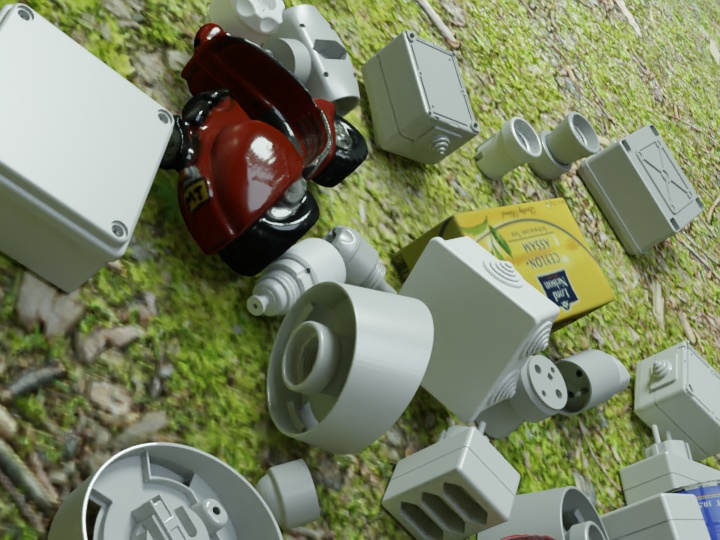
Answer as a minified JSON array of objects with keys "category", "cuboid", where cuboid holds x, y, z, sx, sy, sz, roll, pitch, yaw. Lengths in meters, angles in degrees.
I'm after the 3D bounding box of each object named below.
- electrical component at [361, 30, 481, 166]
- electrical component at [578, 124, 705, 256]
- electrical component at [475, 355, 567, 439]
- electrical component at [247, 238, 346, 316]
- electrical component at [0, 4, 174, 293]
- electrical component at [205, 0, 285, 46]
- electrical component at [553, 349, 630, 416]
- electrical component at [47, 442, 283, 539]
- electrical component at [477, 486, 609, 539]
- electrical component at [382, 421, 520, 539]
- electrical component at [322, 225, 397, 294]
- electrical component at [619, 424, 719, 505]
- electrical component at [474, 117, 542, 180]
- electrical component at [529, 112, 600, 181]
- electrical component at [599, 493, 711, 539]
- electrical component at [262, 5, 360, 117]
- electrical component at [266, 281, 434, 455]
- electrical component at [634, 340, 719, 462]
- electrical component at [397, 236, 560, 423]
[{"category":"electrical component","cuboid":[0.045,-0.125,0.837,0.062,0.061,0.096,13,55,-43]},{"category":"electrical component","cuboid":[0.285,-0.082,1.084,0.109,0.056,0.108,-27,86,-54]},{"category":"electrical component","cuboid":[0.111,0.089,0.758,0.045,0.055,0.045,29,45,-33]},{"category":"electrical component","cuboid":[-0.041,0.008,0.656,0.040,0.040,0.078,57,37,0]},{"category":"electrical component","cuboid":[-0.163,-0.063,0.555,0.109,0.056,0.108,36,41,-25]},{"category":"electrical component","cuboid":[-0.083,-0.164,0.718,0.043,0.062,0.043,30,43,-33]},{"category":"electrical component","cuboid":[0.182,0.086,0.851,0.081,0.043,0.043,-10,71,-52]},{"category":"electrical component","cuboid":[-0.089,0.128,0.491,0.099,0.064,0.099,29,45,-33]},{"category":"electrical component","cuboid":[0.129,0.194,0.714,0.099,0.064,0.099,44,34,-40]},{"category":"electrical component","cuboid":[0.061,0.123,0.666,0.047,0.066,0.076,47,37,-14]},{"category":"electrical component","cuboid":[0.000,0.000,0.714,0.061,0.035,0.035,43,38,-22]},{"category":"electrical component","cuboid":[0.252,0.162,0.871,0.083,0.047,0.075,23,48,-37]},{"category":"electrical component","cuboid":[0.127,-0.103,0.927,0.040,0.046,0.040,29,45,-33]},{"category":"electrical component","cuboid":[0.187,-0.114,0.996,0.045,0.055,0.045,29,45,-33]},{"category":"electrical component","cuboid":[0.200,0.205,0.749,0.047,0.083,0.075,13,54,-43]},{"category":"electrical component","cuboid":[-0.046,-0.145,0.761,0.079,0.043,0.077,-11,73,-52]},{"category":"electrical component","cuboid":[-0.008,0.055,0.613,0.064,0.099,0.099,20,50,-32]},{"category":"electrical component","cuboid":[0.274,0.111,0.923,0.096,0.061,0.061,42,39,-20]},{"category":"electrical component","cuboid":[0.070,0.036,0.702,0.100,0.099,0.048,40,26,22]}]
